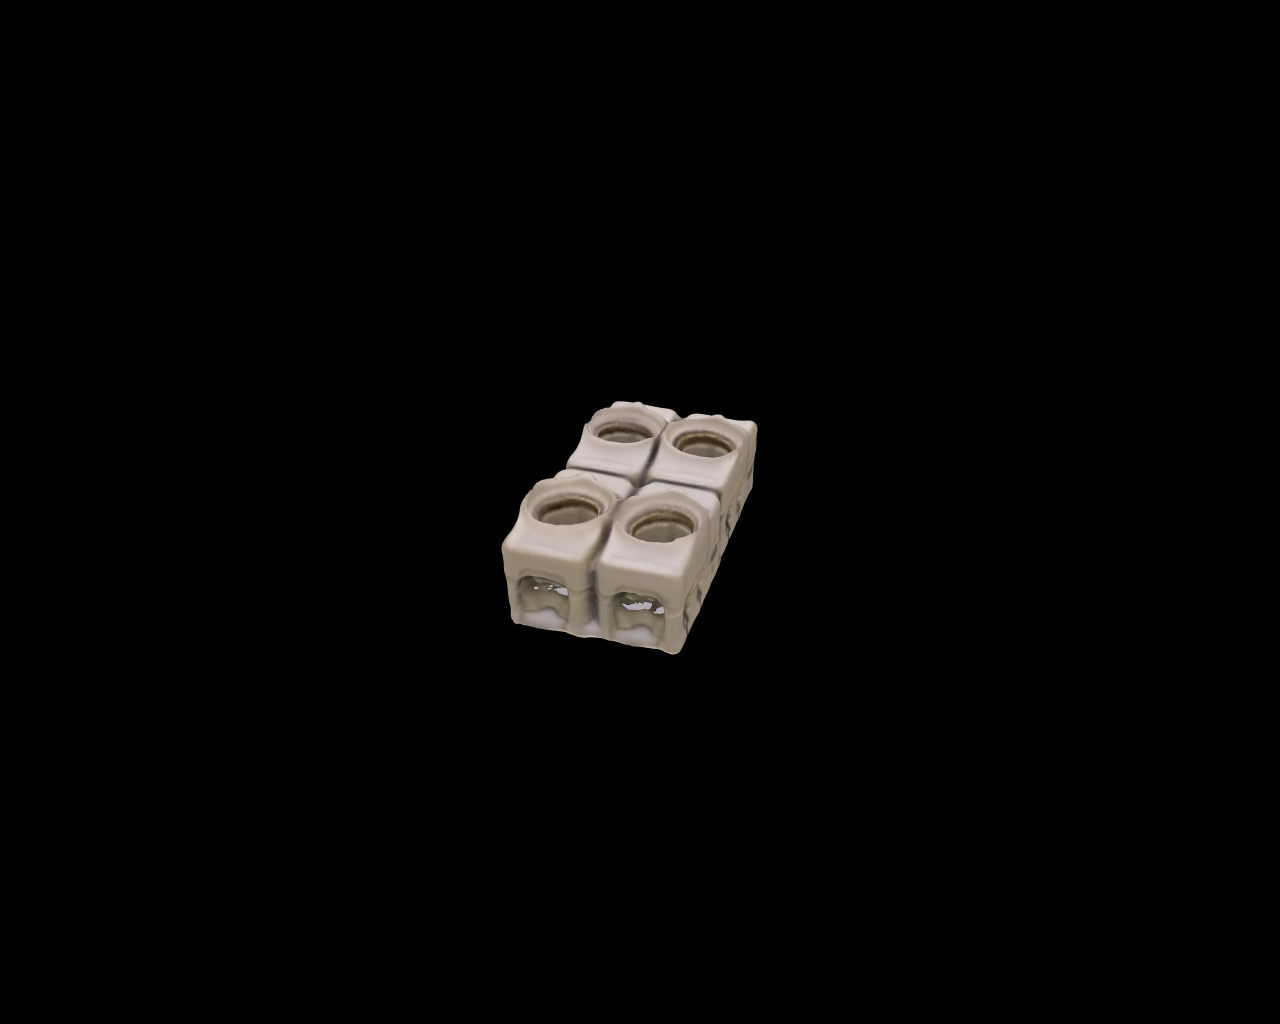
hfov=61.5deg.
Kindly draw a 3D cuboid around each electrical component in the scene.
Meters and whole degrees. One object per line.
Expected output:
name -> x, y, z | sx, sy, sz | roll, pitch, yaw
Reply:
electrical component -> 0.001, -0.003, 0.650 | 0.105, 0.060, 0.186 | 10, 35, 15
